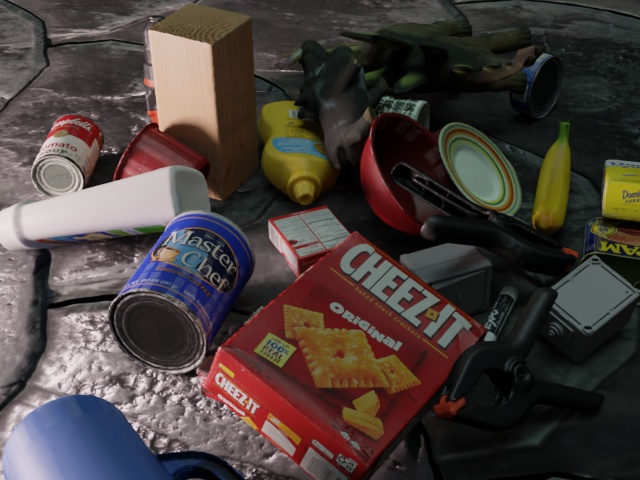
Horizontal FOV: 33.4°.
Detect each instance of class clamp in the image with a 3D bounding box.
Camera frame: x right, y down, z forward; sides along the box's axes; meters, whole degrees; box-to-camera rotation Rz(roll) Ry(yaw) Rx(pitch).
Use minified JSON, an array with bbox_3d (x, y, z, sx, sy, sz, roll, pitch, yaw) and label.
[{"bbox_3d":[0.172,0.111,0.953,0.171,0.039,0.120,-10,72,-30],"label":"clamp"},{"bbox_3d":[0.171,-0.016,1.107,0.209,0.036,0.164,19,21,-23],"label":"clamp"}]

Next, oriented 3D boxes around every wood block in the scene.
[{"bbox_3d":[-0.135,-0.165,1.279,0.091,0.206,0.090,16,38,23],"label":"wood block"}]

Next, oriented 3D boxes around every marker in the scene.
[{"bbox_3d":[0.174,0.087,1.069,0.020,0.020,0.121,14,38,20],"label":"marker"}]

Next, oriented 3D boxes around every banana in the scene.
[{"bbox_3d":[0.265,-0.055,1.228,0.037,0.069,0.197,-1,39,19],"label":"banana"}]

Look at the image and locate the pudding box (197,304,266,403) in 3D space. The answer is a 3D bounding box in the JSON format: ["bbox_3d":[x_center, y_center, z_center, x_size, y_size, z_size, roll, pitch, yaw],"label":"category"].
[{"bbox_3d":[-0.049,0.116,1.018,0.090,0.039,0.113,18,39,25],"label":"pudding box"}]

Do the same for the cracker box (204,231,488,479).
[{"bbox_3d":[0.028,0.105,0.960,0.164,0.072,0.213,38,47,14],"label":"cracker box"}]

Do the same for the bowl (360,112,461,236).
[{"bbox_3d":[0.097,-0.063,1.214,0.055,0.162,0.162,-35,16,36],"label":"bowl"}]

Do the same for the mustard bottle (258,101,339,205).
[{"bbox_3d":[-0.024,-0.102,1.312,0.096,0.058,0.191,10,33,-12],"label":"mustard bottle"}]

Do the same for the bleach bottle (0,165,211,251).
[{"bbox_3d":[-0.255,-0.027,1.182,0.251,0.068,0.102,-10,-6,17],"label":"bleach bottle"}]

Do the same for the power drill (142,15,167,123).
[{"bbox_3d":[-0.190,-0.219,1.397,0.057,0.184,0.187,0,26,5],"label":"power drill"}]

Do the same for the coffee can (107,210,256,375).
[{"bbox_3d":[-0.135,0.050,1.062,0.103,0.103,0.140,9,36,14],"label":"coffee can"}]

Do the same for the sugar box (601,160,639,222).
[{"bbox_3d":[0.364,-0.056,1.194,0.093,0.048,0.176,7,16,12],"label":"sugar box"}]

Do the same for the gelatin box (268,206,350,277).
[{"bbox_3d":[-0.008,0.002,1.190,0.073,0.030,0.089,-15,37,-20],"label":"gelatin box"}]

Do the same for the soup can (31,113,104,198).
[{"bbox_3d":[-0.311,-0.103,1.319,0.068,0.068,0.102,1,36,4],"label":"soup can"}]

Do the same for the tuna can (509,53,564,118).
[{"bbox_3d":[0.290,-0.209,1.431,0.034,0.086,0.086,25,43,34],"label":"tuna can"}]

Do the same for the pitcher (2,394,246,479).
[{"bbox_3d":[-0.144,0.218,0.803,0.149,0.145,0.243,16,17,-39],"label":"pitcher"}]

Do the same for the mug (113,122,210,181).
[{"bbox_3d":[-0.188,-0.068,1.246,0.081,0.093,0.117,31,83,6],"label":"mug"}]

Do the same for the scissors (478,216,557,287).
[{"bbox_3d":[0.242,0.026,1.157,0.202,0.016,0.096,36,38,29],"label":"scissors"}]

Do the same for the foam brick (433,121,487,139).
[{"bbox_3d":[0.161,-0.105,1.316,0.078,0.053,0.051,-26,42,-32],"label":"foam brick"}]

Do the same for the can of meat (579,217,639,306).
[{"bbox_3d":[0.325,0.021,1.126,0.102,0.057,0.083,9,33,12],"label":"can of meat"}]
